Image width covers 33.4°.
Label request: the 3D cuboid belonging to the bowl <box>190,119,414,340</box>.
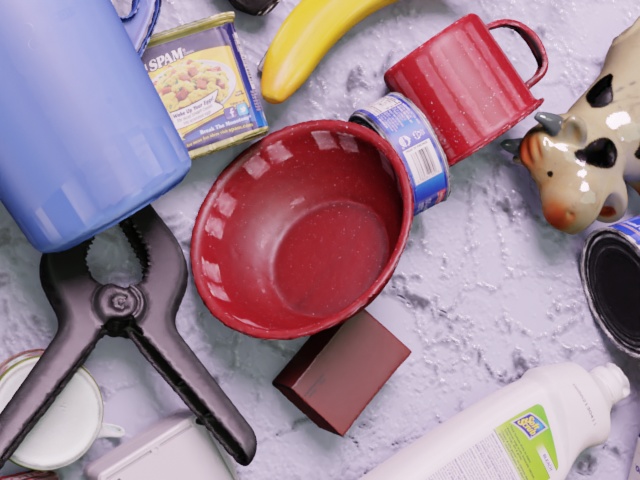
[{"bbox_3d":[-0.005,0.001,0.717,0.162,0.162,0.055,-58,144,-10],"label":"bowl"}]

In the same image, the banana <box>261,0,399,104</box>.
[{"bbox_3d":[0.031,-0.162,0.743,0.197,0.037,0.070,-29,61,-16],"label":"banana"}]

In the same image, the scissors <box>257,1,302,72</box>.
[{"bbox_3d":[0.034,-0.194,0.782,0.096,0.016,0.201,24,82,-15],"label":"scissors"}]

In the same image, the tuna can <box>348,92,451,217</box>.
[{"bbox_3d":[0.054,-0.058,0.747,0.033,0.086,0.086,-28,96,-15],"label":"tuna can"}]

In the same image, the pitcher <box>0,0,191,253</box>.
[{"bbox_3d":[-0.169,-0.124,0.621,0.149,0.145,0.243,-26,101,18],"label":"pitcher"}]

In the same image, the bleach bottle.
[{"bbox_3d":[0.127,0.171,0.777,0.250,0.068,0.102,-29,98,-18],"label":"bleach bottle"}]

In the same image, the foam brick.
[{"bbox_3d":[0.014,0.090,0.749,0.053,0.051,0.078,44,77,-10],"label":"foam brick"}]

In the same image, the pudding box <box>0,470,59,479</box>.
[{"bbox_3d":[-0.207,0.209,0.675,0.089,0.039,0.113,-8,92,-33],"label":"pudding box"}]

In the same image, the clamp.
[{"bbox_3d":[-0.137,0.051,0.670,0.164,0.036,0.210,-4,65,-23],"label":"clamp"}]

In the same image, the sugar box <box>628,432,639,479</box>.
[{"bbox_3d":[0.287,0.125,0.787,0.093,0.048,0.176,-14,132,-18],"label":"sugar box"}]

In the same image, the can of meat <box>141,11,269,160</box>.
[{"bbox_3d":[-0.092,-0.096,0.713,0.102,0.057,0.084,-19,95,-6],"label":"can of meat"}]

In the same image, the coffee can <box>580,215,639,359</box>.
[{"bbox_3d":[0.285,0.019,0.806,0.140,0.103,0.103,-18,94,-17],"label":"coffee can"}]

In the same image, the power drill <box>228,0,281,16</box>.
[{"bbox_3d":[-0.042,-0.273,0.739,0.187,0.057,0.184,-42,100,-14],"label":"power drill"}]

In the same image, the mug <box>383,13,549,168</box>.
[{"bbox_3d":[0.109,-0.114,0.762,0.117,0.093,0.081,-35,93,-4],"label":"mug"}]
